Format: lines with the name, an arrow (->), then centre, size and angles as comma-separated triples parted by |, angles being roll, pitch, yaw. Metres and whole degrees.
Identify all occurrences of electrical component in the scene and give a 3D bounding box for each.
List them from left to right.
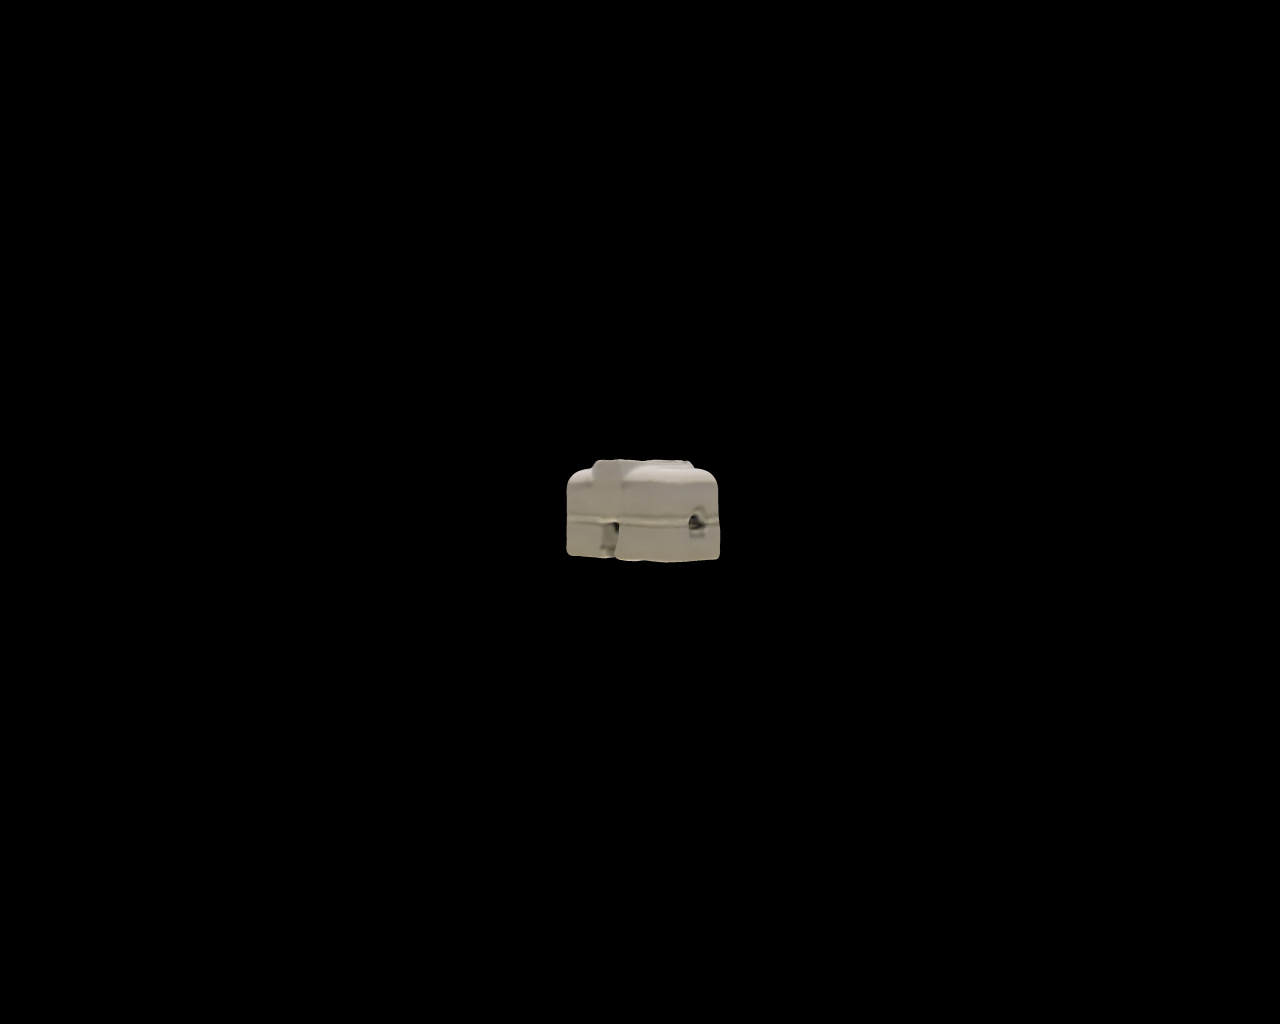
electrical component -> 0.001, -0.003, 0.650 | 0.054, 0.059, 0.095 | -2, 3, -43
